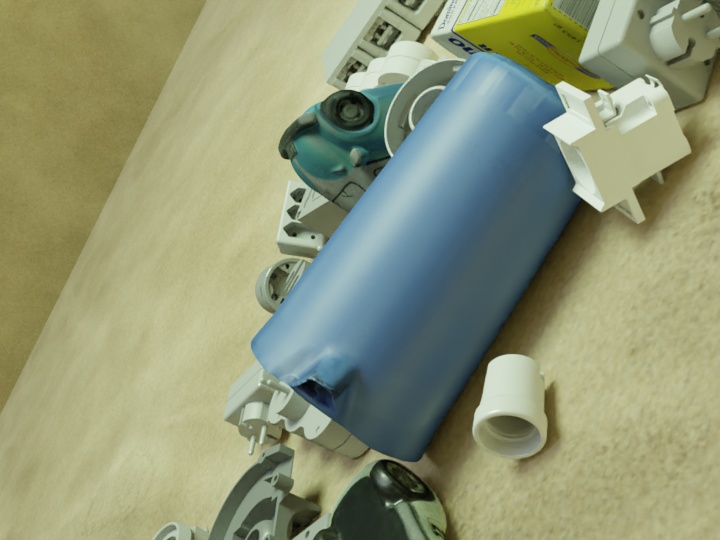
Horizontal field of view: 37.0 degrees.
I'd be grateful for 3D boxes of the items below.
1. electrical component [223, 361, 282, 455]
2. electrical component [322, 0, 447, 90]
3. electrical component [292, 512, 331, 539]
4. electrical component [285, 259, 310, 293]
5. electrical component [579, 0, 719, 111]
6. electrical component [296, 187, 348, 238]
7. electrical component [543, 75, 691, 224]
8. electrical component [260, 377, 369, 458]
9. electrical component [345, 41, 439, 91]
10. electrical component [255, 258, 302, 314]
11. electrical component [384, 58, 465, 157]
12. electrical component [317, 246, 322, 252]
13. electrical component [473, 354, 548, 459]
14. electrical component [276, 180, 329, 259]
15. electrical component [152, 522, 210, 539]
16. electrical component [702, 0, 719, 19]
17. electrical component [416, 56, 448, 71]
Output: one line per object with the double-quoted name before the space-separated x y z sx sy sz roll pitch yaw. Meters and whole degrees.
"electrical component" -0.084 0.124 0.929 0.066 0.047 0.076 -44 26 39
"electrical component" 0.028 -0.259 1.146 0.150 0.062 0.089 -53 22 22
"electrical component" -0.037 0.197 0.680 0.047 0.076 0.083 -45 26 38
"electrical component" -0.039 0.016 0.967 0.040 0.046 0.040 -49 23 30
"electrical component" 0.178 -0.131 0.610 0.077 0.066 0.047 -16 48 63
"electrical component" -0.001 -0.075 0.980 0.113 0.057 0.078 -25 41 59
"electrical component" 0.145 -0.072 0.601 0.064 0.081 0.042 -31 24 0
"electrical component" -0.042 0.100 0.823 0.052 0.074 0.138 -65 20 -10
"electrical component" 0.022 -0.163 1.047 0.138 0.052 0.073 -21 44 60
"electrical component" -0.071 0.018 1.032 0.055 0.055 0.047 -66 17 -13
"electrical component" 0.070 -0.103 0.785 0.099 0.064 0.099 -16 62 32
"electrical component" 0.000 0.000 0.853 0.052 0.074 0.138 -61 20 0
"electrical component" 0.085 0.075 0.600 0.040 0.040 0.046 -44 20 39
"electrical component" -0.050 -0.043 1.065 0.076 0.047 0.065 82 -162 -73
"electrical component" -0.144 0.244 0.890 0.058 0.057 0.078 -42 26 23
"electrical component" 0.210 -0.210 0.643 0.105 0.060 0.186 -58 20 8
"electrical component" 0.059 -0.153 0.959 0.081 0.043 0.043 -62 20 -4
